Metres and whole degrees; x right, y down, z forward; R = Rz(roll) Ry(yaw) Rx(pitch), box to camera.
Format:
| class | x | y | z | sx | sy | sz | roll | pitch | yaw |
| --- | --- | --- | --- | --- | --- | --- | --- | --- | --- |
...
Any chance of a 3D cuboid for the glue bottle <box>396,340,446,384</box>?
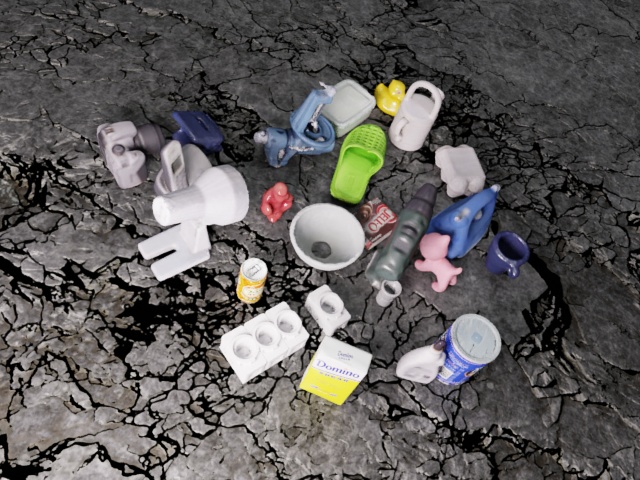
| class | x | y | z | sx | sy | sz | roll | pitch | yaw |
| --- | --- | --- | --- | --- | --- | --- | --- | --- | --- |
| glue bottle | 0.210 | 0.233 | 1.121 | 0.078 | 0.173 | 0.037 | 16 | 56 | -3 |

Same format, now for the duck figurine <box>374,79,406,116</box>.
| class | x | y | z | sx | sy | sz | roll | pitch | yaw |
| --- | --- | --- | --- | --- | --- | --- | --- | --- | --- |
| duck figurine | 0.200 | -0.401 | 1.566 | 0.078 | 0.086 | 0.104 | -37 | 73 | -30 |

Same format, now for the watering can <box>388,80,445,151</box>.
| class | x | y | z | sx | sy | sz | roll | pitch | yaw |
| --- | --- | --- | --- | --- | --- | --- | --- | --- | --- |
| watering can | 0.253 | -0.334 | 1.473 | 0.101 | 0.194 | 0.173 | 23 | 56 | 1 |

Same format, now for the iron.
| class | x | y | z | sx | sy | sz | roll | pitch | yaw |
| --- | --- | --- | --- | --- | --- | --- | --- | --- | --- |
| iron | 0.365 | -0.071 | 1.368 | 0.118 | 0.141 | 0.259 | 44 | 59 | 14 |

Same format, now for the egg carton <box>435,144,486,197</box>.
| class | x | y | z | sx | sy | sz | roll | pitch | yaw |
| --- | --- | --- | --- | --- | --- | --- | --- | --- | --- |
| egg carton | 0.361 | -0.180 | 1.479 | 0.107 | 0.069 | 0.150 | -5 | 60 | -17 |

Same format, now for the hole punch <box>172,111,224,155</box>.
| class | x | y | z | sx | sy | sz | roll | pitch | yaw |
| --- | --- | --- | --- | --- | --- | --- | --- | --- | --- |
| hole punch | -0.288 | -0.260 | 1.352 | 0.101 | 0.091 | 0.108 | -30 | 70 | -28 |

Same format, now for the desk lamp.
| class | x | y | z | sx | sy | sz | roll | pitch | yaw |
| --- | --- | --- | --- | --- | --- | --- | --- | --- | --- |
| desk lamp | -0.254 | -0.040 | 1.150 | 0.204 | 0.213 | 0.117 | -29 | 69 | -27 |

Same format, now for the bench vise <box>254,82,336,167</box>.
| class | x | y | z | sx | sy | sz | roll | pitch | yaw |
| --- | --- | --- | --- | --- | --- | --- | --- | --- | --- |
| bench vise | -0.041 | -0.261 | 1.338 | 0.208 | 0.219 | 0.121 | -31 | 70 | -28 |

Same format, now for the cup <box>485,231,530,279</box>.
| class | x | y | z | sx | sy | sz | roll | pitch | yaw |
| --- | --- | --- | --- | --- | --- | --- | --- | --- | --- |
| cup | 0.431 | 0.051 | 1.337 | 0.092 | 0.095 | 0.117 | 5 | 58 | -11 |

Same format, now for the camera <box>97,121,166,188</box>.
| class | x | y | z | sx | sy | sz | roll | pitch | yaw |
| --- | --- | --- | --- | --- | --- | --- | --- | --- | --- |
| camera | -0.415 | -0.211 | 1.284 | 0.137 | 0.101 | 0.143 | -22 | 66 | -25 |

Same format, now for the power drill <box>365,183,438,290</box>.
| class | x | y | z | sx | sy | sz | roll | pitch | yaw |
| --- | --- | --- | --- | --- | --- | --- | --- | --- | --- |
| power drill | 0.171 | 0.009 | 1.229 | 0.075 | 0.208 | 0.230 | 27 | 56 | 4 |

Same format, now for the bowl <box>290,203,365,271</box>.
| class | x | y | z | sx | sy | sz | roll | pitch | yaw |
| --- | --- | --- | --- | --- | --- | --- | --- | --- | --- |
| bowl | 0.012 | 0.005 | 1.273 | 0.167 | 0.074 | 0.167 | 7 | 57 | -10 |

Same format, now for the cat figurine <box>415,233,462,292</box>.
| class | x | y | z | sx | sy | sz | roll | pitch | yaw |
| --- | --- | --- | --- | --- | --- | --- | --- | --- | --- |
| cat figurine | 0.269 | 0.038 | 1.291 | 0.067 | 0.117 | 0.127 | -31 | 70 | -28 |

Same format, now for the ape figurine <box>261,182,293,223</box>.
| class | x | y | z | sx | sy | sz | roll | pitch | yaw |
| --- | --- | --- | --- | --- | --- | --- | --- | --- | --- |
| ape figurine | -0.096 | -0.096 | 1.298 | 0.078 | 0.092 | 0.076 | -9 | 61 | -19 |

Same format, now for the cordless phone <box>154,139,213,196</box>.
| class | x | y | z | sx | sy | sz | roll | pitch | yaw |
| --- | --- | --- | --- | --- | --- | --- | --- | --- | --- |
| cordless phone | -0.292 | -0.164 | 1.235 | 0.094 | 0.185 | 0.148 | 25 | 56 | 3 |
